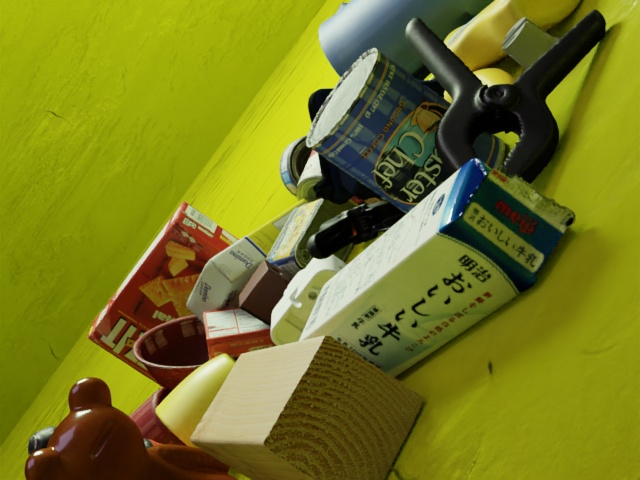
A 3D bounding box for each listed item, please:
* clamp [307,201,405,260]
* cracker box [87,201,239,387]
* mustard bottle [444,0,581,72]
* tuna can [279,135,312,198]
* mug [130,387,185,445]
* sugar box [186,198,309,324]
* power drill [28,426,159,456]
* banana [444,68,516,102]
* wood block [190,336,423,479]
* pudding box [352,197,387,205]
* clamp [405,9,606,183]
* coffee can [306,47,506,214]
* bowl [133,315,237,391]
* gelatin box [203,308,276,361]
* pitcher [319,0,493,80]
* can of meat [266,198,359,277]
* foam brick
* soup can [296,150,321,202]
[{"bbox_3d":[0.049,-0.018,1.054,0.120,0.039,0.171,-14,7,4],"label":"clamp"},{"bbox_3d":[-0.171,0.084,1.369,0.214,0.164,0.072,-51,11,20],"label":"cracker box"},{"bbox_3d":[0.172,-0.203,1.050,0.096,0.058,0.192,-42,5,-27],"label":"mustard bottle"},{"bbox_3d":[-0.008,-0.095,1.394,0.086,0.086,0.034,-59,14,-17],"label":"tuna can"},{"bbox_3d":[-0.177,0.217,1.237,0.082,0.093,0.117,-43,5,28],"label":"mug"},{"bbox_3d":[-0.074,0.025,1.258,0.175,0.048,0.093,-32,-19,-43],"label":"sugar box"},{"bbox_3d":[-0.206,0.269,0.988,0.057,0.184,0.187,20,91,56],"label":"power drill"},{"bbox_3d":[0.150,-0.130,1.019,0.198,0.037,0.069,160,121,-73],"label":"banana"},{"bbox_3d":[-0.017,0.140,0.820,0.090,0.090,0.206,-60,13,-19],"label":"wood block"},{"bbox_3d":[0.071,-0.088,1.192,0.113,0.039,0.090,-61,13,-14],"label":"pudding box"},{"bbox_3d":[0.151,-0.109,0.843,0.036,0.165,0.210,70,-162,-52],"label":"clamp"},{"bbox_3d":[0.074,-0.084,0.921,0.103,0.140,0.103,-51,16,20],"label":"coffee can"},{"bbox_3d":[-0.129,0.135,1.215,0.162,0.162,0.055,-98,1,-72],"label":"bowl"},{"bbox_3d":[-0.088,0.101,1.163,0.089,0.073,0.030,-119,22,-72],"label":"gelatin box"},{"bbox_3d":[0.128,-0.261,1.218,0.243,0.149,0.144,-38,13,31],"label":"pitcher"},{"bbox_3d":[-0.008,0.002,1.188,0.084,0.057,0.102,-17,39,59],"label":"can of meat"},{"bbox_3d":[-0.040,0.064,1.127,0.051,0.078,0.053,-56,12,6],"label":"foam brick"},{"bbox_3d":[0.015,-0.084,1.321,0.069,0.068,0.102,-44,18,44],"label":"soup can"}]
